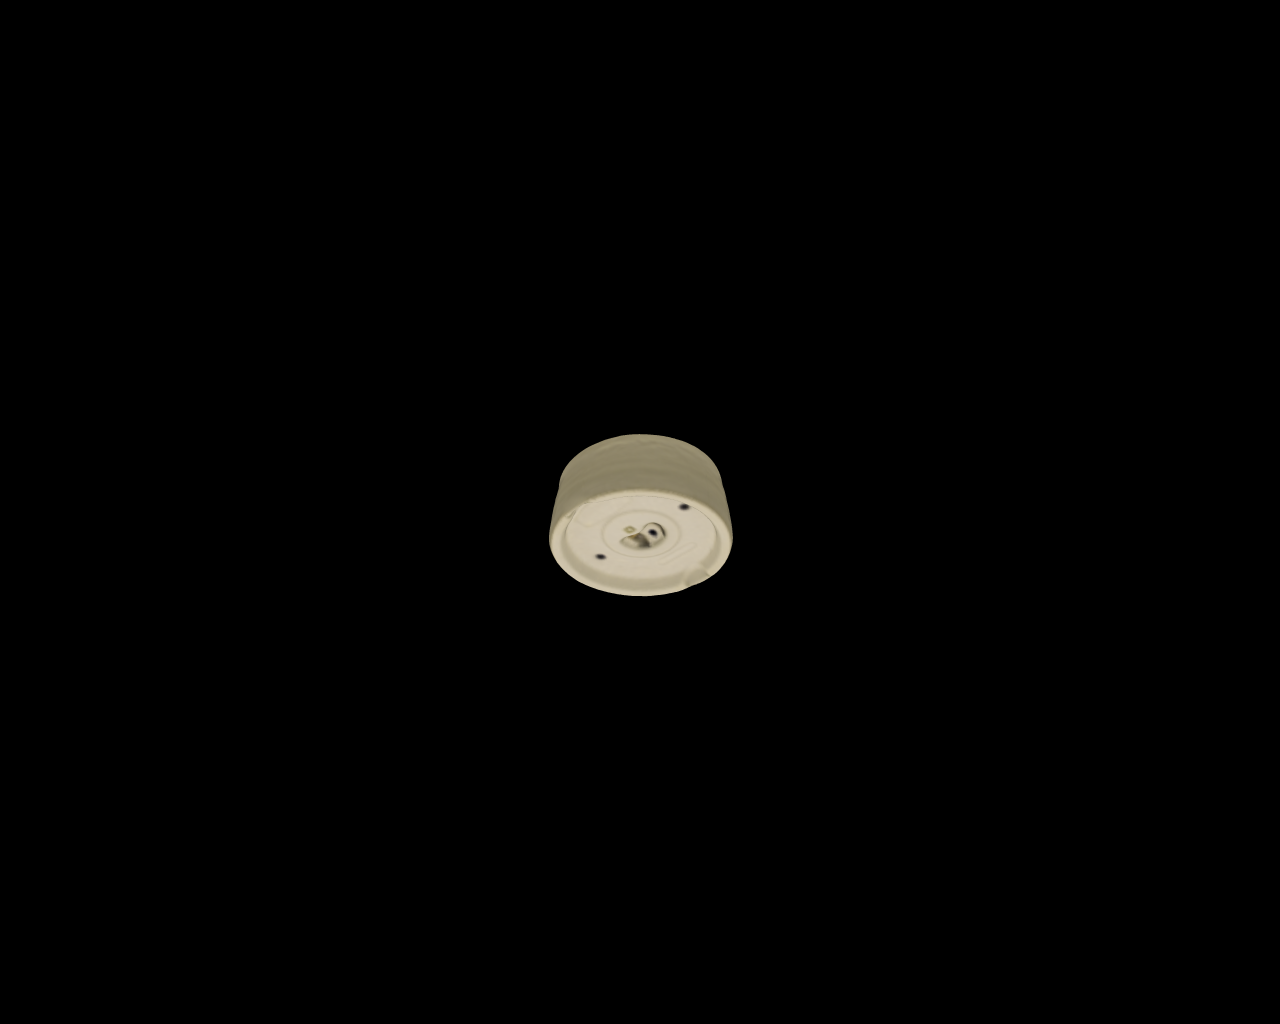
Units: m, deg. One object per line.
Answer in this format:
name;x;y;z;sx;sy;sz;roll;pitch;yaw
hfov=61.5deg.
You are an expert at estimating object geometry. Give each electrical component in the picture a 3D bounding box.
electrical component;0.001;-0.003;0.650;0.108;0.060;0.108;0;-38;0
